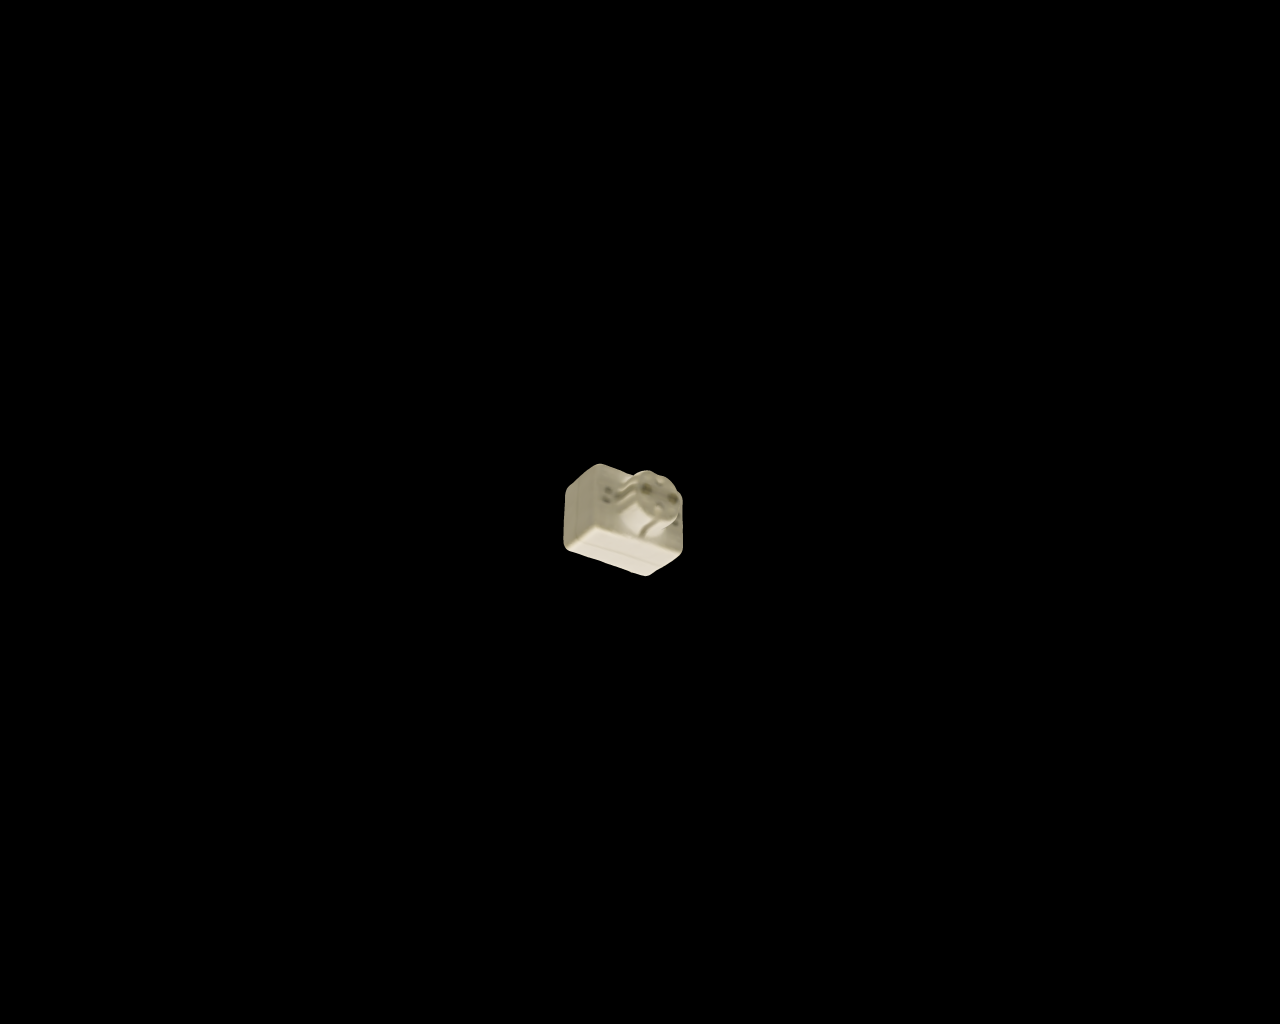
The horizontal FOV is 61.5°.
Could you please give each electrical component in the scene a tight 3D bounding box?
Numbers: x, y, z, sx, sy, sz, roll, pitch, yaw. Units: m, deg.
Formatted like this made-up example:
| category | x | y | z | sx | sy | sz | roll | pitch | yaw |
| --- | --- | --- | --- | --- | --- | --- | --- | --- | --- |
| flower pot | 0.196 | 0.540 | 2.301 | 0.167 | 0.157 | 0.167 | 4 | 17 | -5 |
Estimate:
| category | x | y | z | sx | sy | sz | roll | pitch | yaw |
| --- | --- | --- | --- | --- | --- | --- | --- | --- | --- |
| electrical component | 0.001 | -0.003 | 0.650 | 0.066 | 0.047 | 0.076 | 19 | -36 | -29 |
